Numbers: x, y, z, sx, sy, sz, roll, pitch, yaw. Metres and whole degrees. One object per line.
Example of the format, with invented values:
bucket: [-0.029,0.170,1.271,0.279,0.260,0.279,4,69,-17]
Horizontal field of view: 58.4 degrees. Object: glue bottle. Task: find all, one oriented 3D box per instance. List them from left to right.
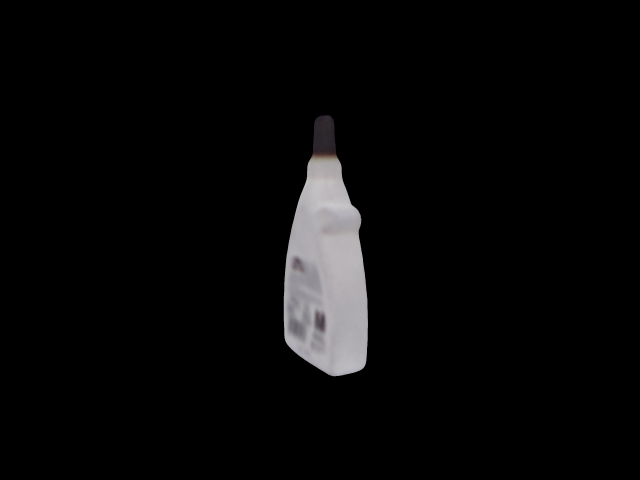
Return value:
glue bottle: [0.004,0.001,0.400,0.037,0.173,0.077,-8,15,-30]
